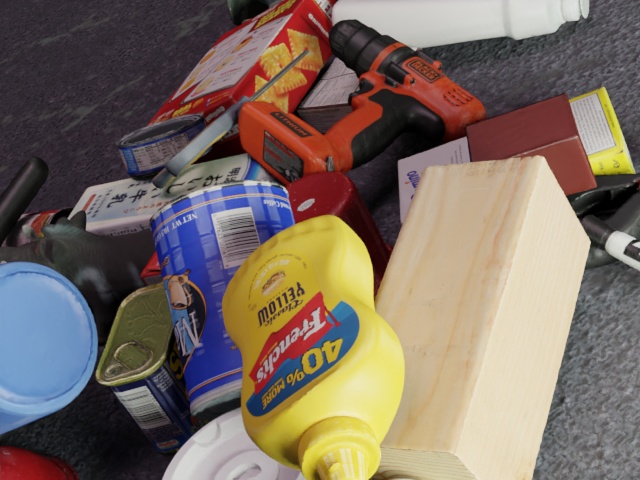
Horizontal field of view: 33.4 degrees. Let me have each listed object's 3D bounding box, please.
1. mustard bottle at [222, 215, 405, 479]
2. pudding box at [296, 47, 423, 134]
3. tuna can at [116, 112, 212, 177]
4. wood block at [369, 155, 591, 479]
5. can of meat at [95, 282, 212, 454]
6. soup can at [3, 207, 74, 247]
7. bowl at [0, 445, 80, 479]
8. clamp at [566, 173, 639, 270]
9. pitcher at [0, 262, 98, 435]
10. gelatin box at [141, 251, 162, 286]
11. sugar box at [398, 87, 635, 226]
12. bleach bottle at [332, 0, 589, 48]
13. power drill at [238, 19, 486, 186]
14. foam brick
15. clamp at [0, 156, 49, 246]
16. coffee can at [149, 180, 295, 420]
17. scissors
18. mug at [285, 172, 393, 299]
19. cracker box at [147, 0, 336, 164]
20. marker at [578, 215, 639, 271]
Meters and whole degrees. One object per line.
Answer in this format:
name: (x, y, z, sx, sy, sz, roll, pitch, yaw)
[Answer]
mustard bottle: (-0.002, 0.069, 0.588, 0.096, 0.058, 0.191, -36, 33, 13)
pudding box: (0.044, -0.146, 1.055, 0.114, 0.039, 0.090, -1, 44, 40)
tuna can: (-0.144, -0.089, 0.994, 0.086, 0.034, 0.086, -17, 16, 5)
wood block: (0.089, 0.058, 0.649, 0.090, 0.090, 0.206, -3, 50, 36)
can of meat: (-0.113, 0.095, 0.789, 0.057, 0.084, 0.102, -16, 34, 18)
soup can: (-0.282, 0.006, 1.059, 0.102, 0.068, 0.068, -5, 38, 33)
bowl: (-0.257, 0.203, 0.773, 0.162, 0.055, 0.162, -20, 32, 13)
clamp: (0.165, 0.006, 0.748, 0.172, 0.039, 0.120, -22, 45, 14)
pitcher: (-0.266, 0.090, 0.812, 0.243, 0.144, 0.149, -21, 56, 45)
gelatin box: (-0.097, 0.033, 0.859, 0.030, 0.089, 0.073, -10, 35, 33)
sugar box: (0.150, -0.052, 0.835, 0.176, 0.048, 0.093, -21, 33, 18)
bleach bottle: (0.143, -0.226, 1.066, 0.251, 0.068, 0.102, 1, 21, 29)
power drill: (0.023, -0.119, 0.932, 0.187, 0.057, 0.185, -31, 53, -28)
foam brick: (0.149, -0.060, 0.759, 0.078, 0.053, 0.051, -17, 42, 16)
clamp: (-0.325, 0.013, 1.006, 0.165, 0.036, 0.210, -31, 39, 13)
coffee can: (-0.054, 0.043, 0.741, 0.103, 0.102, 0.140, -20, 72, 13)
scissors: (-0.084, -0.105, 0.952, 0.096, 0.016, 0.201, -35, 10, 43)
mug: (-0.006, 0.001, 0.842, 0.117, 0.081, 0.093, -1, 41, 37)
cracker box: (-0.078, -0.162, 1.115, 0.164, 0.072, 0.213, -18, 30, 43)
marker: (0.214, 0.015, 0.683, 0.020, 0.020, 0.121, -41, 51, -20)
